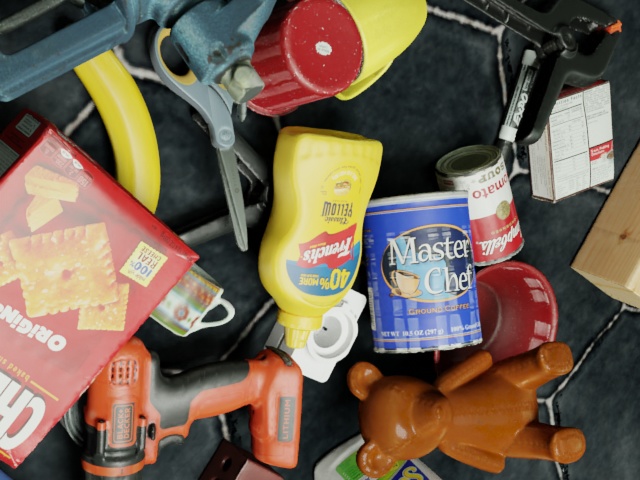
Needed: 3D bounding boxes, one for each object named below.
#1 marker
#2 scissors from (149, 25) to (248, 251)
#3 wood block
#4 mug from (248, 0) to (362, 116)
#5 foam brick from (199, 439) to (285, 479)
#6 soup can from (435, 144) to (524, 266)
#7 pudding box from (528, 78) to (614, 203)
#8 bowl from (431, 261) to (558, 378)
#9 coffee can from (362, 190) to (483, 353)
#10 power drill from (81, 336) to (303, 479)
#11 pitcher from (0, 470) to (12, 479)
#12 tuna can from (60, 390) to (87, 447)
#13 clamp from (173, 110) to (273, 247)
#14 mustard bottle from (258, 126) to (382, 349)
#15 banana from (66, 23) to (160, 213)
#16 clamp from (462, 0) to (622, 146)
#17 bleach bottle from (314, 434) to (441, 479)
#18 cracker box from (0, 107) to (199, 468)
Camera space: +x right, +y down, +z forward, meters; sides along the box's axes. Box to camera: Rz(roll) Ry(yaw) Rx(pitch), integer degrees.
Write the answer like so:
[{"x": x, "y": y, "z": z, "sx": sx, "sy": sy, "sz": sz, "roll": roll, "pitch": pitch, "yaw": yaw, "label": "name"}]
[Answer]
[{"x": 0.198, "y": -0.132, "z": 1.078, "sx": 0.020, "sy": 0.020, "sz": 0.121, "roll": 13, "pitch": 97, "yaw": -34, "label": "marker"}, {"x": -0.097, "y": -0.095, "z": 0.877, "sx": 0.096, "sy": 0.016, "sz": 0.202, "roll": 6, "pitch": 84, "yaw": -31, "label": "scissors"}, {"x": 0.379, "y": -0.031, "z": 1.176, "sx": 0.090, "sy": 0.091, "sz": 0.206, "roll": 32, "pitch": 87, "yaw": -34, "label": "wood block"}, {"x": -0.024, "y": -0.163, "z": 0.870, "sx": 0.093, "sy": 0.082, "sz": 0.117, "roll": -31, "pitch": 106, "yaw": -33, "label": "mug"}, {"x": -0.081, "y": 0.237, "z": 0.996, "sx": 0.051, "sy": 0.053, "sz": 0.078, "roll": 35, "pitch": 83, "yaw": -34, "label": "foam brick"}, {"x": 0.157, "y": -0.035, "z": 1.053, "sx": 0.068, "sy": 0.069, "sz": 0.102, "roll": -29, "pitch": 116, "yaw": -22, "label": "soup can"}, {"x": 0.261, "y": -0.105, "z": 1.114, "sx": 0.089, "sy": 0.039, "sz": 0.113, "roll": -19, "pitch": 111, "yaw": -25, "label": "pudding box"}, {"x": 0.168, "y": 0.092, "z": 1.104, "sx": 0.161, "sy": 0.055, "sz": 0.162, "roll": -10, "pitch": 109, "yaw": -29, "label": "bowl"}, {"x": 0.093, "y": 0.028, "z": 0.989, "sx": 0.102, "sy": 0.103, "sz": 0.140, "roll": -6, "pitch": 90, "yaw": -30, "label": "coffee can"}, {"x": -0.110, "y": 0.166, "z": 0.907, "sx": 0.187, "sy": 0.057, "sz": 0.184, "roll": -2, "pitch": 104, "yaw": -29, "label": "power drill"}, {"x": -0.312, "y": 0.211, "z": 0.812, "sx": 0.149, "sy": 0.145, "sz": 0.242, "roll": -50, "pitch": 120, "yaw": -24, "label": "pitcher"}, {"x": -0.183, "y": 0.137, "z": 0.915, "sx": 0.086, "sy": 0.034, "sz": 0.086, "roll": -9, "pitch": 109, "yaw": -29, "label": "tuna can"}, {"x": -0.057, "y": -0.032, "z": 0.939, "sx": 0.171, "sy": 0.039, "sz": 0.120, "roll": 22, "pitch": 92, "yaw": -30, "label": "clamp"}, {"x": -0.006, "y": 0.001, "z": 0.924, "sx": 0.096, "sy": 0.058, "sz": 0.192, "roll": 1, "pitch": 104, "yaw": -40, "label": "mustard bottle"}, {"x": -0.165, "y": -0.077, "z": 0.861, "sx": 0.069, "sy": 0.037, "sz": 0.198, "roll": -13, "pitch": 111, "yaw": -29, "label": "banana"}, {"x": 0.223, "y": -0.198, "z": 1.044, "sx": 0.209, "sy": 0.036, "sz": 0.164, "roll": -30, "pitch": 96, "yaw": -39, "label": "clamp"}, {"x": 0.097, "y": 0.262, "z": 0.992, "sx": 0.102, "sy": 0.251, "sz": 0.068, "roll": -26, "pitch": 116, "yaw": -23, "label": "bleach bottle"}, {"x": -0.219, "y": 0.038, "z": 0.786, "sx": 0.213, "sy": 0.072, "sz": 0.164, "roll": -50, "pitch": 126, "yaw": -7, "label": "cracker box"}]
